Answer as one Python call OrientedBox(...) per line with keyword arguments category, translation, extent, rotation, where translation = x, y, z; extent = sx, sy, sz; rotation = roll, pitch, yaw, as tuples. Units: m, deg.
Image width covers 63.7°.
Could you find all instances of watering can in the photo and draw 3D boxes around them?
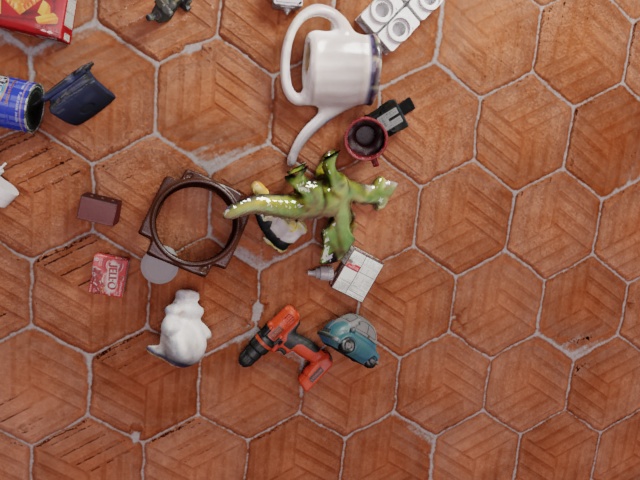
OrientedBox(category="watering can", translation=(0.023, -0.330, 1.131), extent=(0.224, 0.106, 0.341), rotation=(-2, 115, -11))

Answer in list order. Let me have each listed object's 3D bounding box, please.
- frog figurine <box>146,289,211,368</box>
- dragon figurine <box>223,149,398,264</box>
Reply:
OrientedBox(category="frog figurine", translation=(-0.299, 0.198, 1.159), extent=(0.136, 0.124, 0.160), rotation=(33, 84, -47))
OrientedBox(category="dragon figurine", translation=(0.003, -0.057, 1.133), extent=(0.414, 0.122, 0.240), rotation=(-31, 108, -23))
